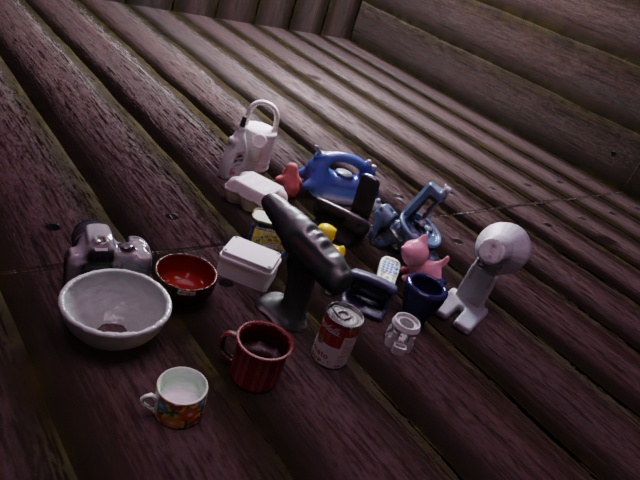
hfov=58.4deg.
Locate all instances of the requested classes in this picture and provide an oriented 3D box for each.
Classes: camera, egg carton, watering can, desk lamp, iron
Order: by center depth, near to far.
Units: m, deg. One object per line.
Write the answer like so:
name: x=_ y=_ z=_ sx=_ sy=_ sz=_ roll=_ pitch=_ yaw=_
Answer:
camera: x=-0.384 y=0.014 z=1.024 sx=0.144 sy=0.101 sz=0.136 roll=0 pitch=34 yaw=-31
desk lamp: x=0.364 y=0.071 z=1.260 sx=0.117 sy=0.213 sz=0.204 roll=32 pitch=31 yaw=22
egg carton: x=-0.155 y=-0.111 z=1.408 sx=0.150 sy=0.069 sz=0.107 roll=27 pitch=30 yaw=14
watering can: x=-0.167 y=-0.288 z=1.575 sx=0.101 sy=0.194 sz=0.172 roll=0 pitch=34 yaw=-31
iron: x=0.072 y=-0.182 z=1.592 sx=0.259 sy=0.141 sz=0.118 roll=6 pitch=31 yaw=-23

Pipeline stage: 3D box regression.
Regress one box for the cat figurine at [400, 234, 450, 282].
cat figurine: x=0.237 y=0.046 z=1.326 sx=0.128 sy=0.118 sz=0.067 roll=15 pitch=29 yaw=-7

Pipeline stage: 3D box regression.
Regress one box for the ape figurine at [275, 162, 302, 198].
ape figurine: x=-0.080 y=-0.164 z=1.520 sx=0.078 sy=0.092 sz=0.076 roll=7 pitch=31 yaw=-20

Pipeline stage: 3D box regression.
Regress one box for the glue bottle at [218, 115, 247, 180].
glue bottle: x=-0.216 y=-0.243 z=1.490 sx=0.037 sy=0.173 sz=0.078 roll=31 pitch=31 yaw=21

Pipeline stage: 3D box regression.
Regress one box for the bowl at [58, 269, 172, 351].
bowl: x=-0.323 y=0.121 z=0.904 sx=0.167 sy=0.075 sz=0.167 roll=15 pitch=29 yaw=-8

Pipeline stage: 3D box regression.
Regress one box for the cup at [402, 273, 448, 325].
cup: x=0.216 y=0.127 z=1.198 sx=0.091 sy=0.095 sz=0.118 roll=38 pitch=34 yaw=30

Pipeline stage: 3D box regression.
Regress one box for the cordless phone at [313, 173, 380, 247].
cordless phone: x=0.066 y=-0.093 z=1.391 sx=0.147 sy=0.185 sz=0.094 roll=25 pitch=29 yaw=11

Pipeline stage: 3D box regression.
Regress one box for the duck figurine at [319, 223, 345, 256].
duck figurine: x=0.012 y=0.005 z=1.294 sx=0.104 sy=0.086 sz=0.077 roll=15 pitch=29 yaw=-8

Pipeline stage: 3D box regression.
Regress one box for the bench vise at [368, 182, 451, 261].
bench vise: x=0.215 y=-0.056 z=1.380 sx=0.207 sy=0.220 sz=0.122 roll=24 pitch=29 yaw=8

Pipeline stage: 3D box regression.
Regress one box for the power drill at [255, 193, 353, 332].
power drill: x=-0.048 y=0.052 z=1.049 sx=0.229 sy=0.208 sz=0.076 roll=36 pitch=33 yaw=28

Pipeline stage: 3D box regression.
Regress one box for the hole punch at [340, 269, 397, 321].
hole punch: x=0.105 y=0.096 z=1.188 sx=0.108 sy=0.091 sz=0.101 roll=23 pitch=29 yaw=7
